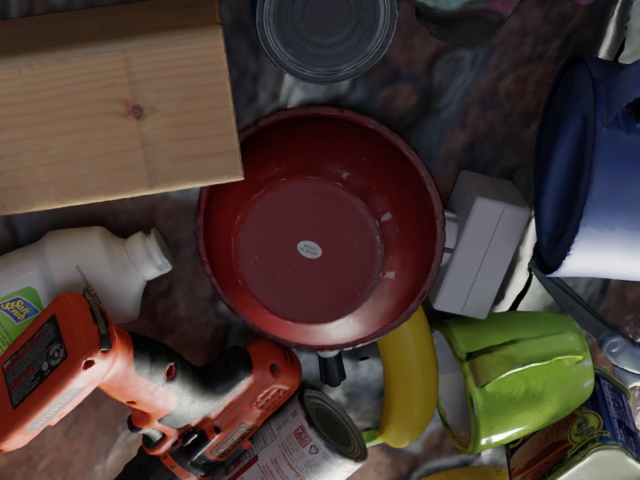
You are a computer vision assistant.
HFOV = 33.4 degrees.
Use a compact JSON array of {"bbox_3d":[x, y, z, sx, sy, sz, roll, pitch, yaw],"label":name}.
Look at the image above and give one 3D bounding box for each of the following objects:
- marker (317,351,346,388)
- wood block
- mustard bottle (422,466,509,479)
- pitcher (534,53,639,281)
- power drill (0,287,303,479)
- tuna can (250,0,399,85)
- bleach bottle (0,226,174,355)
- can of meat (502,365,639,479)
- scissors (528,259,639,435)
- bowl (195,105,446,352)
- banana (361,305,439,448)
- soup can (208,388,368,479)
[{"bbox_3d":[0.001,0.049,0.726,0.020,0.020,0.121,-11,118,-1],"label":"marker"},{"bbox_3d":[-0.152,-0.074,0.604,0.206,0.090,0.091,-8,117,-3],"label":"wood block"},{"bbox_3d":[0.118,0.240,0.741,0.096,0.191,0.058,-7,118,-3],"label":"mustard bottle"},{"bbox_3d":[0.255,-0.036,0.626,0.243,0.149,0.145,6,106,-2],"label":"pitcher"},{"bbox_3d":[-0.126,0.114,0.690,0.184,0.057,0.187,-46,140,15],"label":"power drill"},{"bbox_3d":[0.002,-0.135,0.623,0.086,0.034,0.086,-3,117,-5],"label":"tuna can"},{"bbox_3d":[-0.207,0.067,0.686,0.251,0.068,0.102,-26,118,4],"label":"bleach bottle"},{"bbox_3d":[0.179,0.152,0.755,0.057,0.084,0.102,37,117,-18],"label":"can of meat"},{"bbox_3d":[0.230,0.069,0.767,0.096,0.016,0.201,-28,117,6],"label":"scissors"},{"bbox_3d":[-0.004,0.001,0.653,0.162,0.055,0.162,2,105,8],"label":"bowl"},{"bbox_3d":[0.045,0.071,0.721,0.070,0.037,0.198,4,118,22],"label":"banana"},{"bbox_3d":[-0.025,0.161,0.753,0.102,0.068,0.068,-43,114,14],"label":"soup can"}]
